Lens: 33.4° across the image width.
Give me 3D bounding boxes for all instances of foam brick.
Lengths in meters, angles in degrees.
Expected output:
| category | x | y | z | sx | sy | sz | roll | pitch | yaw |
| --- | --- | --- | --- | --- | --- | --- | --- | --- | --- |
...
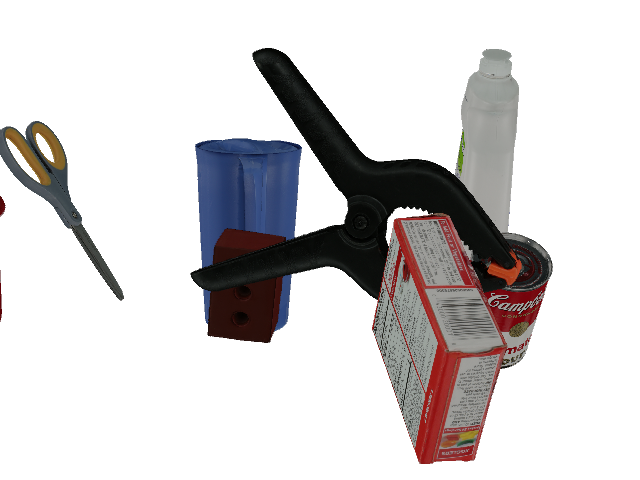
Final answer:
| category | x | y | z | sx | sy | sz | roll | pitch | yaw |
| --- | --- | --- | --- | --- | --- | --- | --- | --- | --- |
| foam brick | -0.059 | 0.036 | 0.863 | 0.053 | 0.078 | 0.051 | 6 | 15 | 5 |

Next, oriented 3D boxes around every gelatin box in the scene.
| category | x | y | z | sx | sy | sz | roll | pitch | yaw |
| --- | --- | --- | --- | --- | --- | --- | --- | --- | --- |
| gelatin box | 0.051 | 0.043 | 0.481 | 0.030 | 0.073 | 0.089 | -3 | 41 | -12 |

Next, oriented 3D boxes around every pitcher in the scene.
| category | x | y | z | sx | sy | sz | roll | pitch | yaw |
| --- | --- | --- | --- | --- | --- | --- | --- | --- | --- |
| pitcher | -0.092 | -0.005 | 1.348 | 0.145 | 0.243 | 0.148 | 11 | 16 | 35 |

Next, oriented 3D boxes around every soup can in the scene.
| category | x | y | z | sx | sy | sz | roll | pitch | yaw |
| --- | --- | --- | --- | --- | --- | --- | --- | --- | --- |
| soup can | 0.154 | 0.053 | 0.916 | 0.068 | 0.102 | 0.068 | 3 | 43 | -3 |

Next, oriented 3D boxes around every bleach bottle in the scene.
| category | x | y | z | sx | sy | sz | roll | pitch | yaw |
| --- | --- | --- | --- | --- | --- | --- | --- | --- | --- |
| bleach bottle | 0.165 | -0.068 | 1.082 | 0.068 | 0.251 | 0.102 | 2 | 31 | 0 |

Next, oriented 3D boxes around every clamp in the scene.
| category | x | y | z | sx | sy | sz | roll | pitch | yaw |
| --- | --- | --- | --- | --- | --- | --- | --- | --- | --- |
| clamp | 0.026 | -0.025 | 0.673 | 0.210 | 0.165 | 0.036 | 14 | 15 | 13 |

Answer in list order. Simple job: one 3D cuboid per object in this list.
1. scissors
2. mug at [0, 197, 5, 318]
| category | x | y | z | sx | sy | sz | roll | pitch | yaw |
| --- | --- | --- | --- | --- | --- | --- | --- | --- | --- |
| scissors | -0.249 | -0.039 | 1.067 | 0.016 | 0.201 | 0.096 | -26 | 27 | 22 |
| mug | -0.242 | 0.021 | 0.633 | 0.093 | 0.081 | 0.117 | 17 | 28 | 26 |
